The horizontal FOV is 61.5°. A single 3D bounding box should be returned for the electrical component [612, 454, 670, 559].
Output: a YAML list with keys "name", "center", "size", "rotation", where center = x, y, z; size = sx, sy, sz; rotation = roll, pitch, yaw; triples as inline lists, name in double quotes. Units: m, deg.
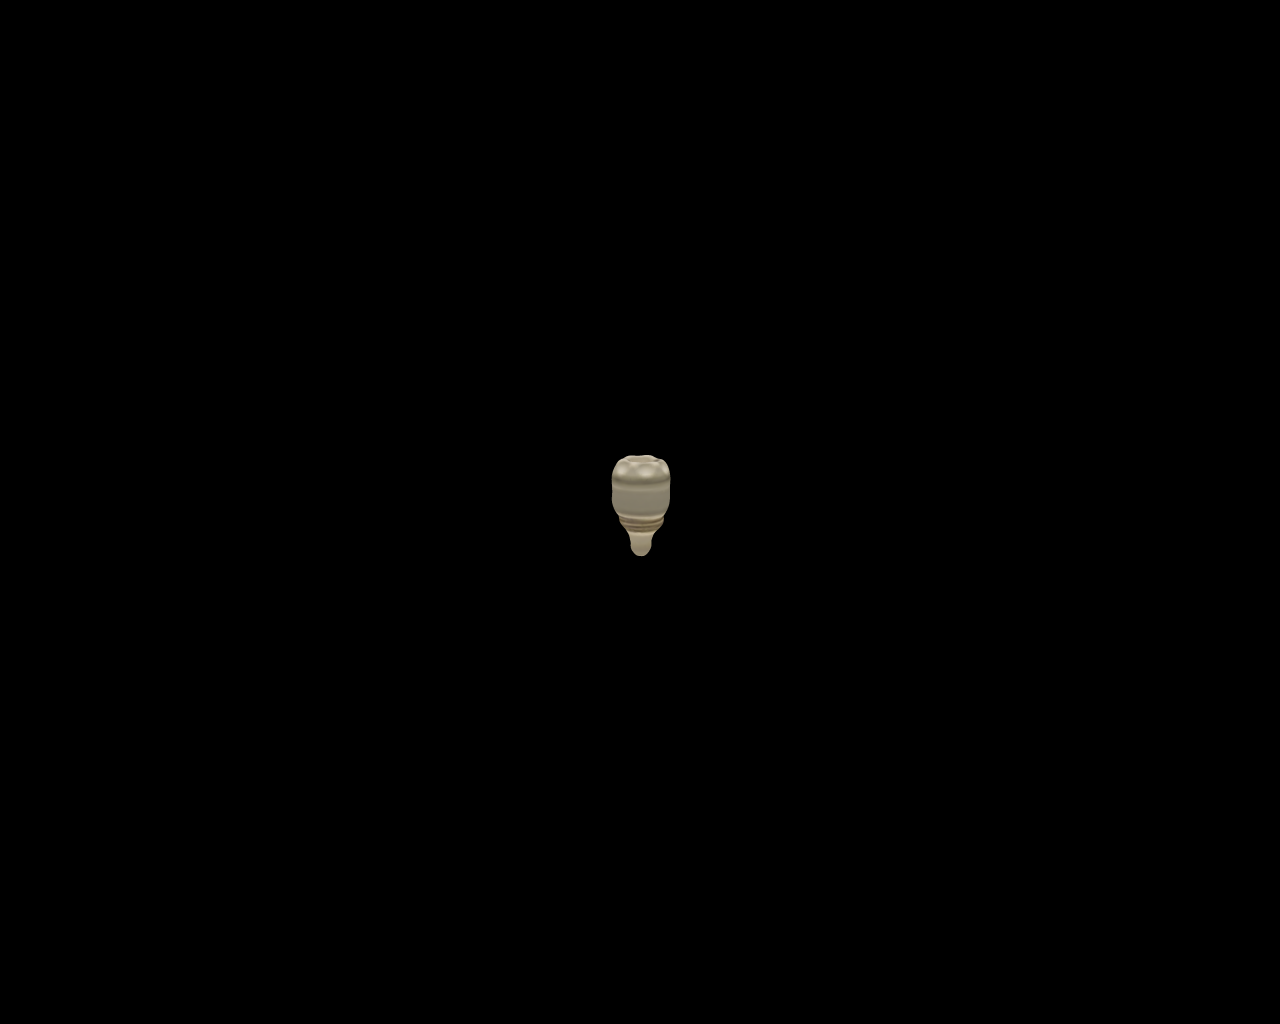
- name: "electrical component"
  center: [0.001, -0.003, 0.650]
  size: [0.035, 0.061, 0.035]
  rotation: [0, 14, 0]
